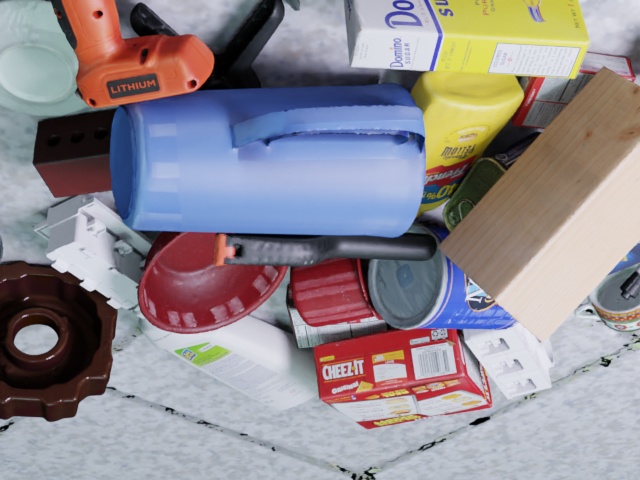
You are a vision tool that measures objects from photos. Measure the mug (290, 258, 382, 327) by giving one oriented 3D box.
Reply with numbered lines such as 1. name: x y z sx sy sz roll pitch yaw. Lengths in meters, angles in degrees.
1. mug: 0.016 0.035 1.105 0.082 0.093 0.117 -13 112 21

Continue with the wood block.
1. wood block: 0.211 -0.029 0.893 0.206 0.090 0.090 -48 131 5

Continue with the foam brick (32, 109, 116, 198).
1. foam brick: -0.209 -0.077 0.957 0.078 0.053 0.051 -8 143 6

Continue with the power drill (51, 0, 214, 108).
1. power drill: -0.142 -0.192 0.764 0.185 0.057 0.187 -6 127 21

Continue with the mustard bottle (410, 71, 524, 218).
1. mustard bottle: 0.103 -0.079 0.969 0.096 0.058 0.192 -8 149 -26

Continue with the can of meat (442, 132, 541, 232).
1. can of meat: 0.174 -0.046 0.993 0.083 0.057 0.102 -29 160 -37

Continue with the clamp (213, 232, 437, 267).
1. clamp: -0.006 0.001 0.956 0.165 0.036 0.209 11 -168 35

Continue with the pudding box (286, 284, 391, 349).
1. pudding box: 0.022 0.082 1.200 0.113 0.039 0.090 -4 145 4

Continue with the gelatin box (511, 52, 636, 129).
1. gelatin box: 0.219 -0.130 0.934 0.089 0.030 0.073 4 142 -11

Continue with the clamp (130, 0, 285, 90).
1. clamp: -0.099 -0.141 0.890 0.120 0.039 0.172 5 143 -8

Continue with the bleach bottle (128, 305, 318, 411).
1. bleach bottle: -0.107 0.115 1.218 0.103 0.068 0.250 -31 133 32

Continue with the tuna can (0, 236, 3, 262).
1. tuna can: -0.355 0.010 1.037 0.086 0.086 0.034 19 140 -27

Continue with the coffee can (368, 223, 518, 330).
1. coffee can: 0.133 0.039 1.064 0.140 0.103 0.103 5 147 -40

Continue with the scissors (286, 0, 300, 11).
1. scissors: -0.046 -0.247 0.770 0.096 0.016 0.201 -27 137 30

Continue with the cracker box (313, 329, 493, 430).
1. cracker box: 0.101 0.161 1.246 0.164 0.072 0.213 -12 159 14

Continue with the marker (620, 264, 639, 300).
1. marker: 0.346 0.011 1.085 0.121 0.020 0.020 -51 133 -2

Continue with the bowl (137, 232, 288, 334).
1. bowl: -0.113 0.020 1.067 0.162 0.055 0.162 -19 140 -17

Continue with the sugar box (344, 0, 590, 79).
1. sugar box: 0.108 -0.173 0.816 0.176 0.093 0.048 3 142 -9

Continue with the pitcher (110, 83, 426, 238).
1. pitcher: -0.040 -0.068 0.871 0.242 0.145 0.149 -2 123 -22
